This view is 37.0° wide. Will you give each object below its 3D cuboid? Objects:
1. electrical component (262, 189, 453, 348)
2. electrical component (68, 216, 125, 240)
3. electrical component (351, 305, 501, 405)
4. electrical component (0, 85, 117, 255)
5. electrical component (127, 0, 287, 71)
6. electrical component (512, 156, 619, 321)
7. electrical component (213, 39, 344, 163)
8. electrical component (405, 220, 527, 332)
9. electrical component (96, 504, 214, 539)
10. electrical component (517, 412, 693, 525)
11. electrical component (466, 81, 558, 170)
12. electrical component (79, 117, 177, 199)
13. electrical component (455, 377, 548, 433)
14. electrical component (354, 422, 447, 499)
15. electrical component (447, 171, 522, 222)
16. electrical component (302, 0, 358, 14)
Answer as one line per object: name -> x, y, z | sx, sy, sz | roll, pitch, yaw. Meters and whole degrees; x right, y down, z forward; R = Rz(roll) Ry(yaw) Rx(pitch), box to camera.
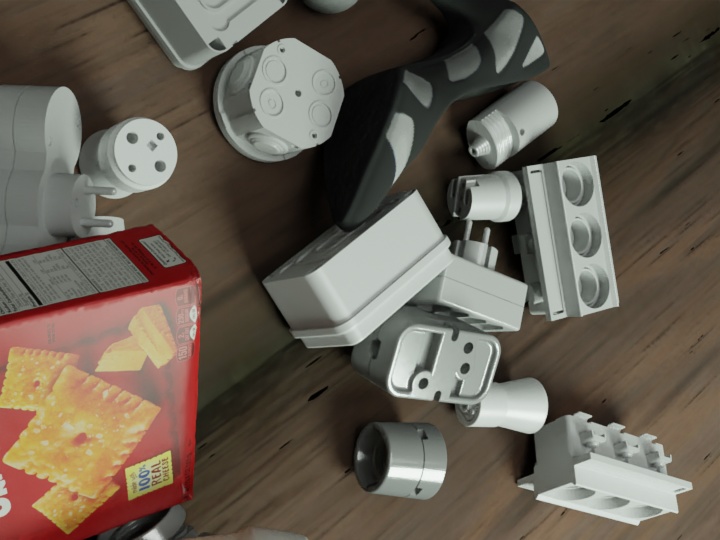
electrical component -> 0.000, 0.000, 0.746 | 0.113, 0.078, 0.057 | -39, 106, -30
electrical component -> -0.161, -0.007, 0.660 | 0.040, 0.040, 0.046 | 0, 82, -34
electrical component -> 0.045, 0.060, 0.776 | 0.095, 0.059, 0.053 | 11, 99, -35
electrical component -> -0.177, -0.038, 0.622 | 0.074, 0.052, 0.138 | 3, 84, 8
electrical component -> -0.112, -0.196, 0.694 | 0.078, 0.057, 0.113 | -46, 112, -28
electrical component -> 0.161, -0.026, 0.867 | 0.079, 0.063, 0.121 | -12, 94, -35
electrical component -> -0.055, -0.116, 0.732 | 0.080, 0.051, 0.080 | 2, 86, -34
electrical component -> 0.084, 0.000, 0.822 | 0.083, 0.047, 0.075 | 20, 75, -32
electrical component -> -0.126, 0.177, 0.661 | 0.078, 0.058, 0.057 | -34, 109, -31
electrical component -> 0.199, 0.163, 0.880 | 0.121, 0.079, 0.063 | 20, 54, -32
electrical component -> 0.115, -0.113, 0.853 | 0.081, 0.043, 0.043 | -38, 108, -30
electrical component -> -0.143, -0.069, 0.666 | 0.045, 0.055, 0.045 | 2, 86, -34
electrical component -> 0.107, 0.105, 0.836 | 0.065, 0.044, 0.044 | 6, 84, -30
electrical component -> 0.028, 0.136, 0.772 | 0.047, 0.055, 0.055 | 10, 82, -30
electrical component -> 0.097, -0.057, 0.840 | 0.046, 0.040, 0.040 | -5, 90, -30
electrical component -> 0.016, -0.230, 0.775 | 0.138, 0.073, 0.052 | -28, 87, -3
